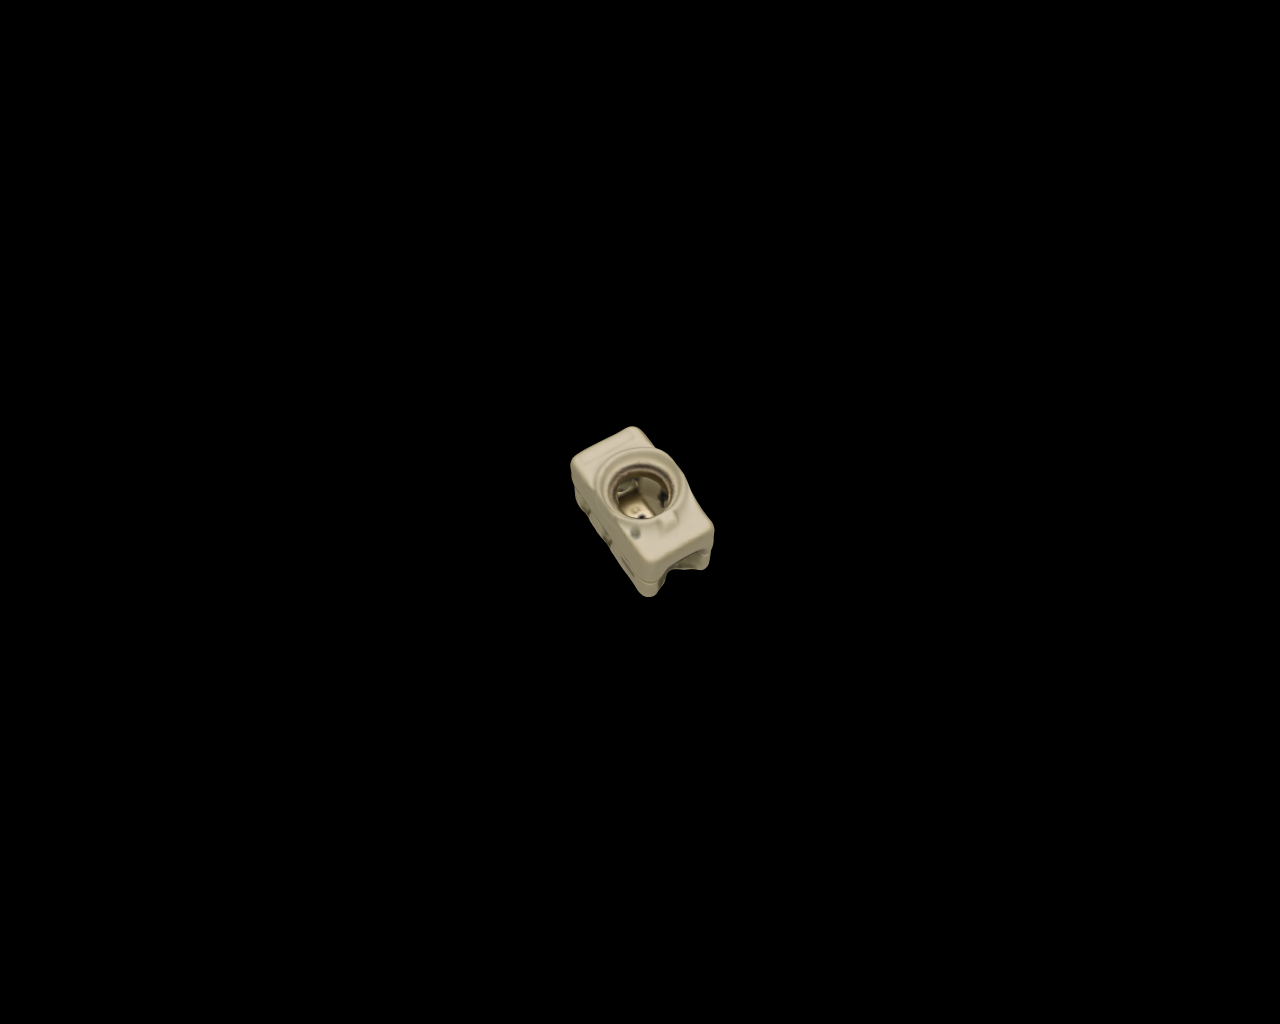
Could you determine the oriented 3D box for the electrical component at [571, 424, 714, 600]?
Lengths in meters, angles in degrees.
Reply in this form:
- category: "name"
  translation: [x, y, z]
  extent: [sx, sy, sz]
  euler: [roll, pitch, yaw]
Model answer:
- category: "electrical component"
  translation: [0.001, -0.003, 0.650]
  extent: [0.050, 0.089, 0.055]
  euler: [-28, -28, -16]
